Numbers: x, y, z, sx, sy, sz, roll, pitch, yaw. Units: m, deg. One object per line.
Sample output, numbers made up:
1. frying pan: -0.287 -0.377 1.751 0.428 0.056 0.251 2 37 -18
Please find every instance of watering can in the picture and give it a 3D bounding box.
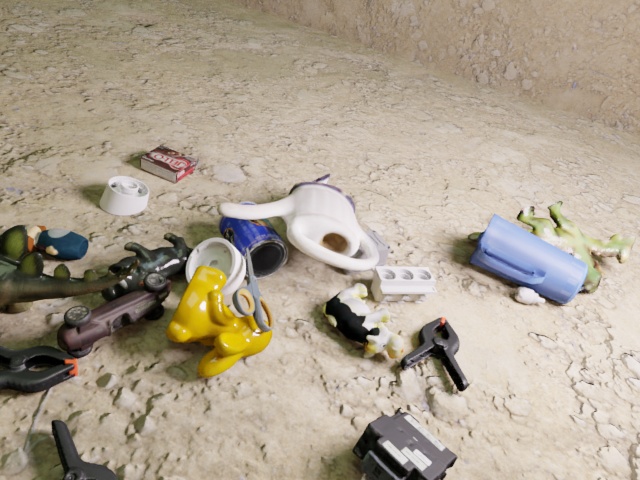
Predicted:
1. watering can: -0.032 -0.048 1.055 0.346 0.102 0.229 23 30 -16

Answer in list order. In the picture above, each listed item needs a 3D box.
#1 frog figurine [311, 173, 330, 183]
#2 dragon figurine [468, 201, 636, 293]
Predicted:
1. frog figurine: 0.004 -0.063 1.246 0.139 0.121 0.160 -23 83 -54
2. dragon figurine: 0.605 0.031 1.302 0.411 0.119 0.248 -13 47 -12
